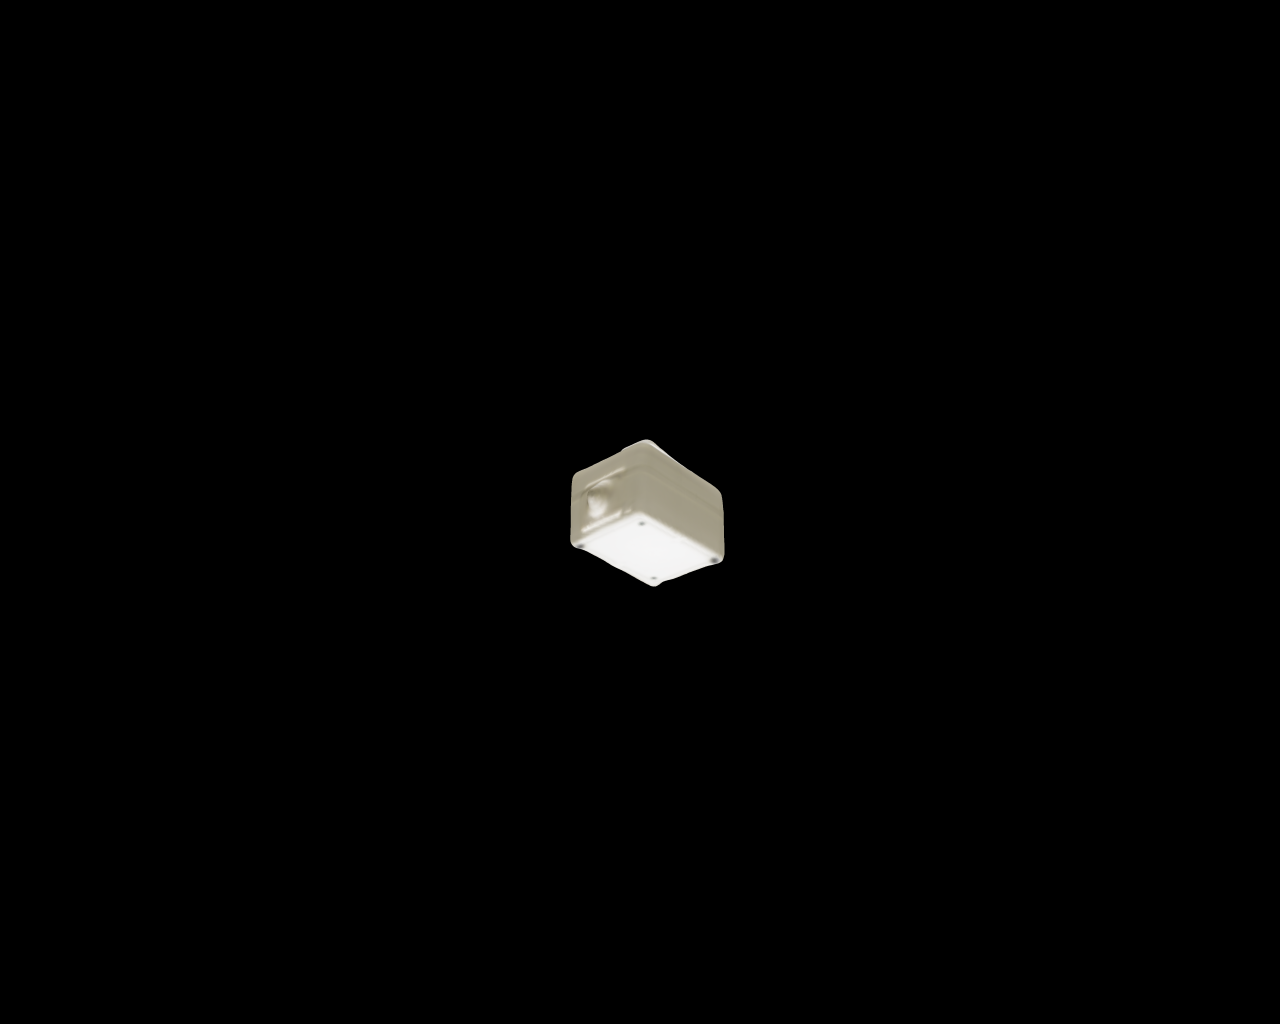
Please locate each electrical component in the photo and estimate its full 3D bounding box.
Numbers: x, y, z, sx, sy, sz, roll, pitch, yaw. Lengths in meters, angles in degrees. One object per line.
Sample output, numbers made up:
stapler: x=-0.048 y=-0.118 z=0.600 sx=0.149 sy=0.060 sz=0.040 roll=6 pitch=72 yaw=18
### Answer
electrical component: x=0.001 y=-0.003 z=0.650 sx=0.061 sy=0.061 sz=0.096 roll=-24 pitch=-38 yaw=34
